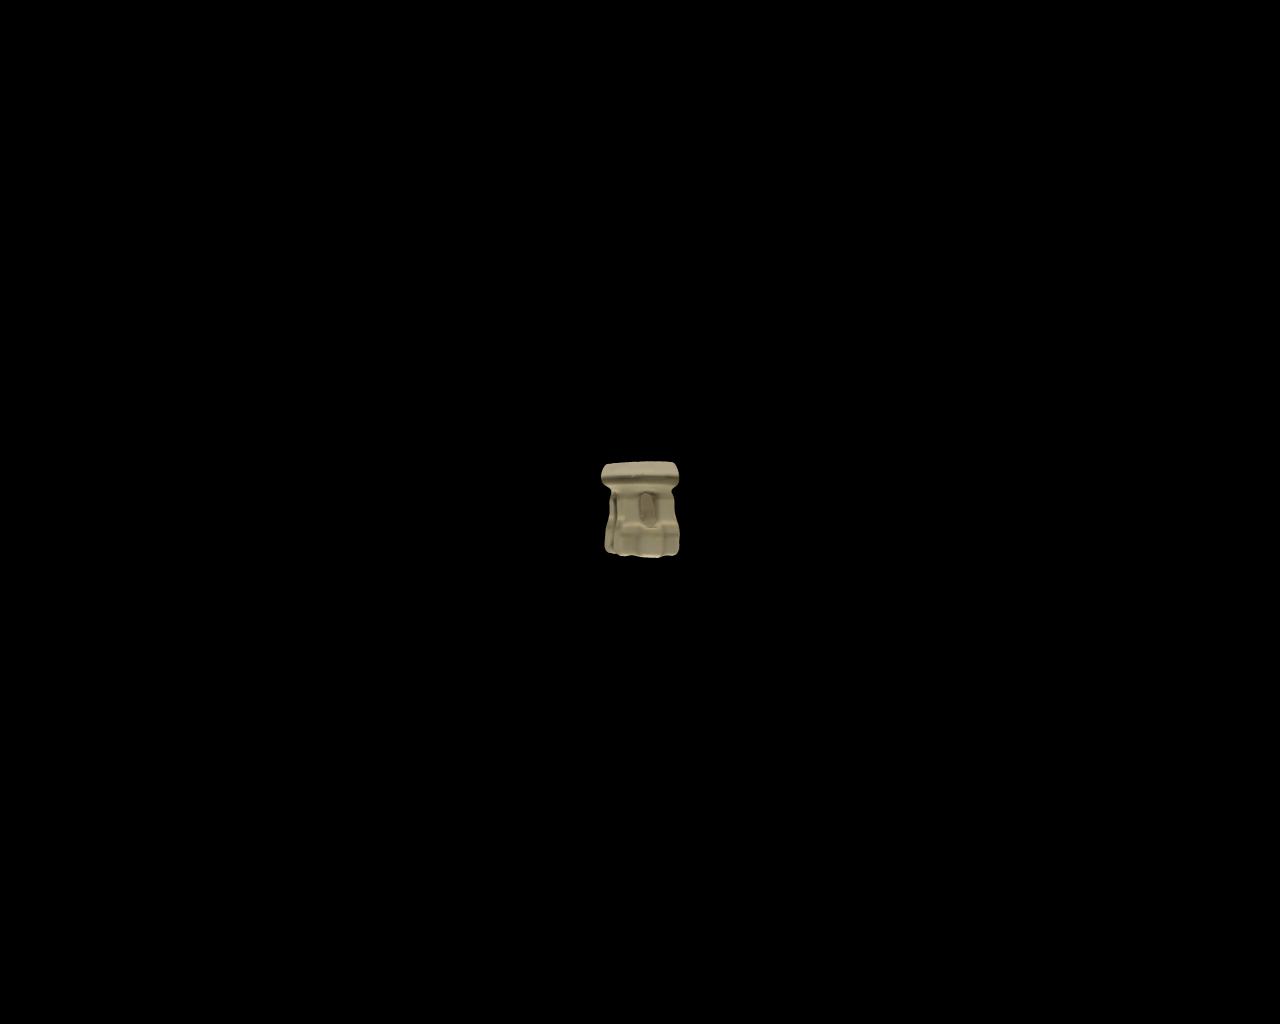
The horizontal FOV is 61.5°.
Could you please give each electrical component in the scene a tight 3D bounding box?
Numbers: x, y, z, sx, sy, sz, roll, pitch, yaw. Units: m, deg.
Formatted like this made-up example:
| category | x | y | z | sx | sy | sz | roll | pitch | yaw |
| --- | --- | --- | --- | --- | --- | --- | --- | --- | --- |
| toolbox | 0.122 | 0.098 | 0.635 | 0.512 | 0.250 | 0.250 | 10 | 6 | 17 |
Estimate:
| category | x | y | z | sx | sy | sz | roll | pitch | yaw |
| --- | --- | --- | --- | --- | --- | --- | --- | --- | --- |
| electrical component | 0.001 | -0.003 | 0.650 | 0.048 | 0.055 | 0.066 | 0 | 0 | -15 |
